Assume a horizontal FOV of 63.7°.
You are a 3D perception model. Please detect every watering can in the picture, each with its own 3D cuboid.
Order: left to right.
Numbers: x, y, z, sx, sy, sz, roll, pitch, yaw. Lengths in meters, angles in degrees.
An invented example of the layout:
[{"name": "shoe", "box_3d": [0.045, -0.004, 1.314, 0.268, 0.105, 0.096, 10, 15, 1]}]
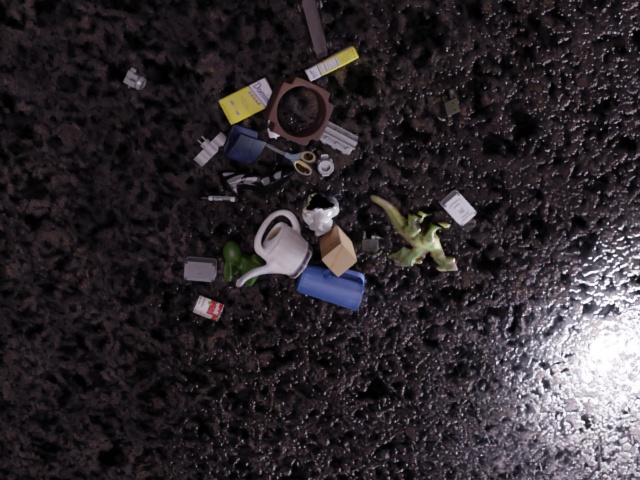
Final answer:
[{"name": "watering can", "box_3d": [-0.151, 0.060, 1.823, 0.222, 0.103, 0.354, 39, 60, -25]}]

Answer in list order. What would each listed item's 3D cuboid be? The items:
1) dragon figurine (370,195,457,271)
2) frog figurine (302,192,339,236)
[{"name": "dragon figurine", "box_3d": [0.333, 0.001, 1.910, 0.410, 0.124, 0.238, 23, 114, -1]}, {"name": "frog figurine", "box_3d": [0.006, -0.094, 1.867, 0.137, 0.125, 0.156, -25, 145, -3]}]
